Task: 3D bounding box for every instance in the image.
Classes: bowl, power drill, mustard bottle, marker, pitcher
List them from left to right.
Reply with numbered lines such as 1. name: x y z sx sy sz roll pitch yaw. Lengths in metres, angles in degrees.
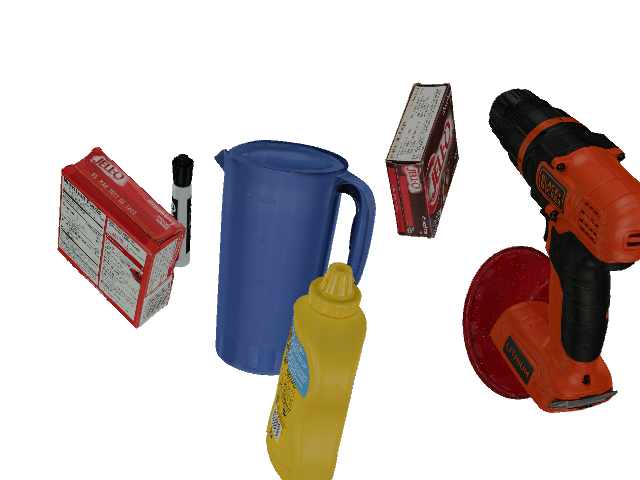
1. marker: -0.125 -0.026 0.959 0.020 0.121 0.020 5 40 -4
2. pitcher: -0.040 0.020 1.156 0.144 0.243 0.149 0 19 -23
3. mustard bottle: -0.002 0.101 0.861 0.058 0.192 0.096 4 31 -13
4. bowl: 0.225 0.086 1.101 0.161 0.162 0.055 0 -1 -34
5. power drill: 0.158 0.007 0.727 0.057 0.188 0.184 -10 34 -12

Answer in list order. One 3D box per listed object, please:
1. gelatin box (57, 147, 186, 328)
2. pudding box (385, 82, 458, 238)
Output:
1. gelatin box: -0.117 -0.001 0.620 0.030 0.073 0.089 -39 -16 -33
2. pudding box: 0.092 -0.072 0.952 0.039 0.113 0.090 4 -43 17
